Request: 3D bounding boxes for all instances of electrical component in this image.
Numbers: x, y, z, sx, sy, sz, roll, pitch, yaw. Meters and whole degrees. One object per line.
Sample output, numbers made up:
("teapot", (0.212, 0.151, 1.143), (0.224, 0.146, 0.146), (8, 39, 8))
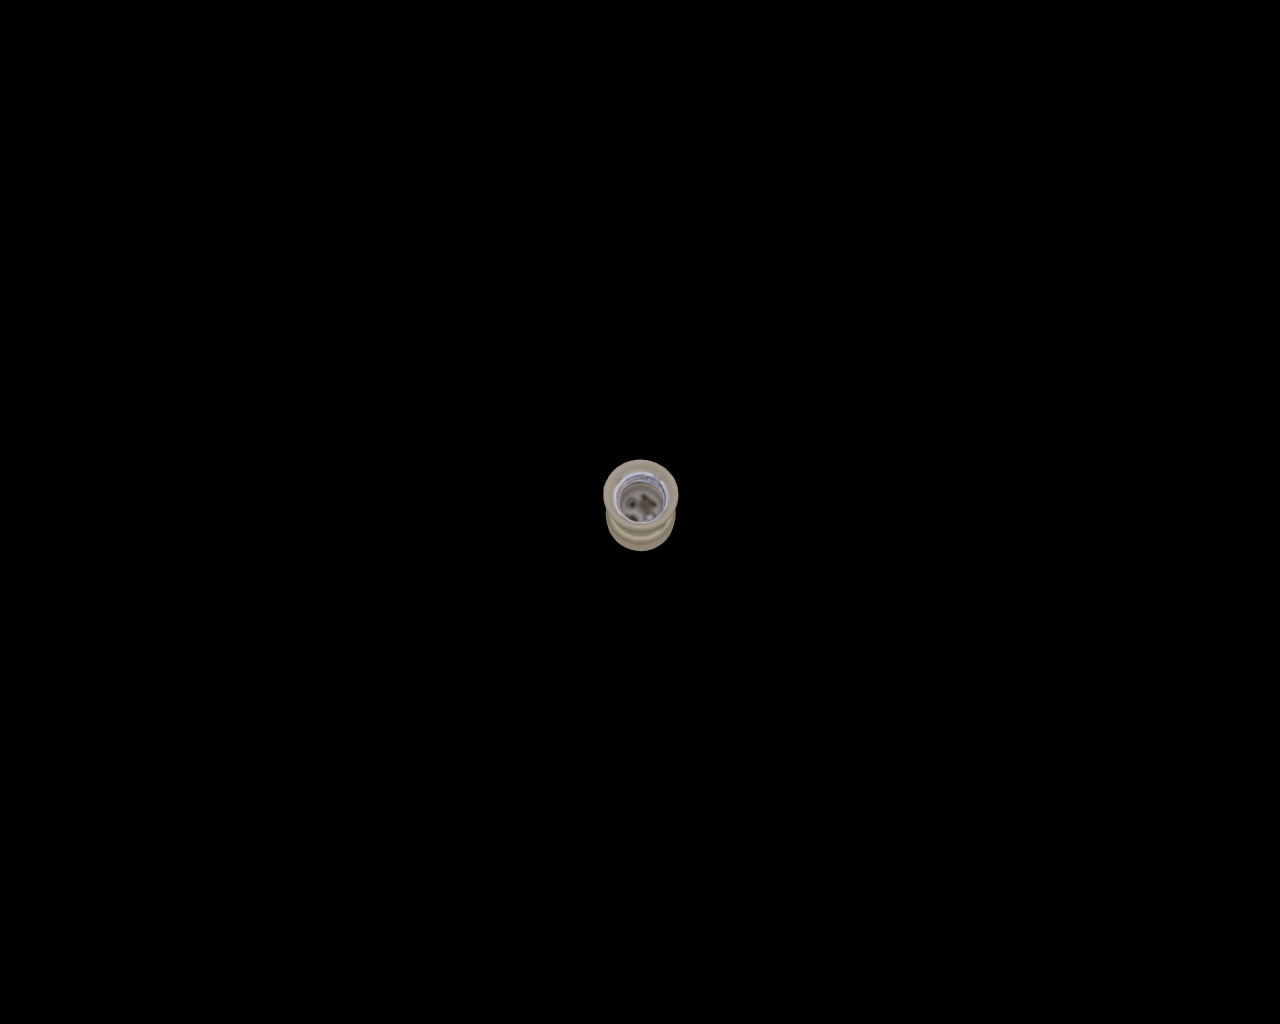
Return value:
("electrical component", (0.001, -0.003, 0.650), (0.045, 0.045, 0.055), (0, -18, 0))
